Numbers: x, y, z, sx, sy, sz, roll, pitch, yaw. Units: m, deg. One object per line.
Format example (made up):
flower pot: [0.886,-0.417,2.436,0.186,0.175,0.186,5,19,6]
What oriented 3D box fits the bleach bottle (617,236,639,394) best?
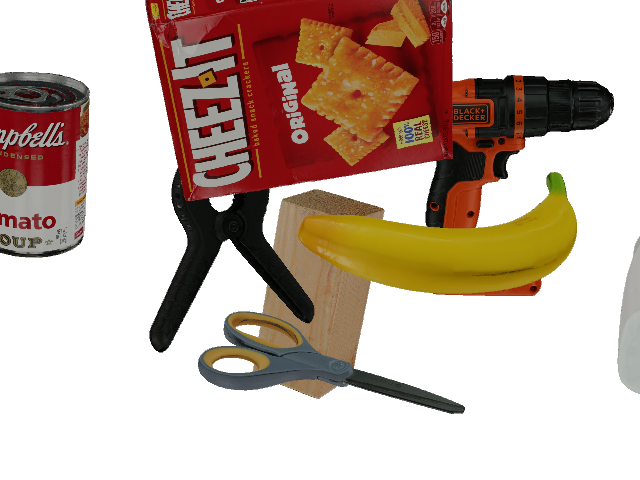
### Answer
bleach bottle: [0.270,0.036,0.758,0.103,0.068,0.250,9,21,17]

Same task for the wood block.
wood block: [-0.003,0.057,1.196,0.090,0.206,0.090,17,18,23]

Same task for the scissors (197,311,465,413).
scissors: [-0.005,0.101,0.771,0.202,0.016,0.096,24,36,35]

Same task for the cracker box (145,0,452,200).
cracker box: [-0.010,-0.123,0.790,0.213,0.164,0.072,-10,43,-4]

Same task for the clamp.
clamp: [-0.077,-0.008,0.964,0.164,0.210,0.036,0,1,-33]

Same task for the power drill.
power drill: [0.153,-0.048,0.912,0.184,0.188,0.057,1,17,9]

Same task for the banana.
banana: [0.083,0.002,0.615,0.197,0.037,0.070,-9,41,-32]

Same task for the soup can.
soup can: [-0.183,-0.049,0.680,0.068,0.102,0.068,6,25,-3]
